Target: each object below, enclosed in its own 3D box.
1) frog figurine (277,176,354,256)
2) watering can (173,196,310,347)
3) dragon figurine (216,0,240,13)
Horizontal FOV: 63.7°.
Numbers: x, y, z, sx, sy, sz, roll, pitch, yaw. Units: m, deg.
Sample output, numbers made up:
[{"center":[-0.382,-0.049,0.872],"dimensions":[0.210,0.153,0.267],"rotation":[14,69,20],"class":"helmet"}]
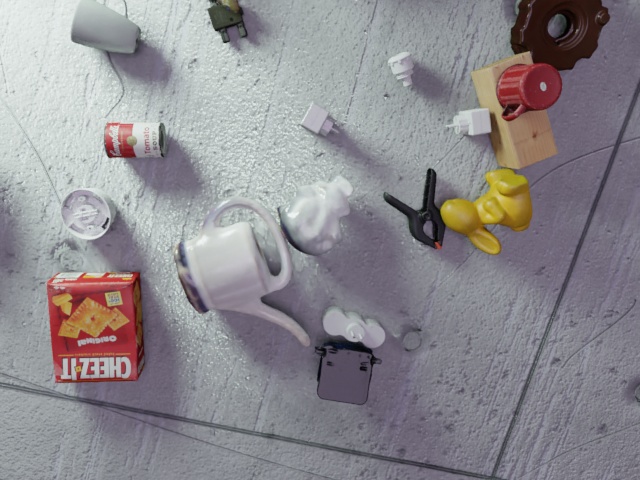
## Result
[{"center":[0.003,-0.051,1.013],"dimensions":[0.158,0.123,0.138],"rotation":[-33,84,13],"class":"frog figurine"},{"center":[-0.156,0.088,1.027],"dimensions":[0.224,0.105,0.344],"rotation":[-18,102,-1],"class":"watering can"},{"center":[-0.240,-0.619,0.890],"dimensions":[0.406,0.123,0.243],"rotation":[38,87,-21],"class":"dragon figurine"}]
